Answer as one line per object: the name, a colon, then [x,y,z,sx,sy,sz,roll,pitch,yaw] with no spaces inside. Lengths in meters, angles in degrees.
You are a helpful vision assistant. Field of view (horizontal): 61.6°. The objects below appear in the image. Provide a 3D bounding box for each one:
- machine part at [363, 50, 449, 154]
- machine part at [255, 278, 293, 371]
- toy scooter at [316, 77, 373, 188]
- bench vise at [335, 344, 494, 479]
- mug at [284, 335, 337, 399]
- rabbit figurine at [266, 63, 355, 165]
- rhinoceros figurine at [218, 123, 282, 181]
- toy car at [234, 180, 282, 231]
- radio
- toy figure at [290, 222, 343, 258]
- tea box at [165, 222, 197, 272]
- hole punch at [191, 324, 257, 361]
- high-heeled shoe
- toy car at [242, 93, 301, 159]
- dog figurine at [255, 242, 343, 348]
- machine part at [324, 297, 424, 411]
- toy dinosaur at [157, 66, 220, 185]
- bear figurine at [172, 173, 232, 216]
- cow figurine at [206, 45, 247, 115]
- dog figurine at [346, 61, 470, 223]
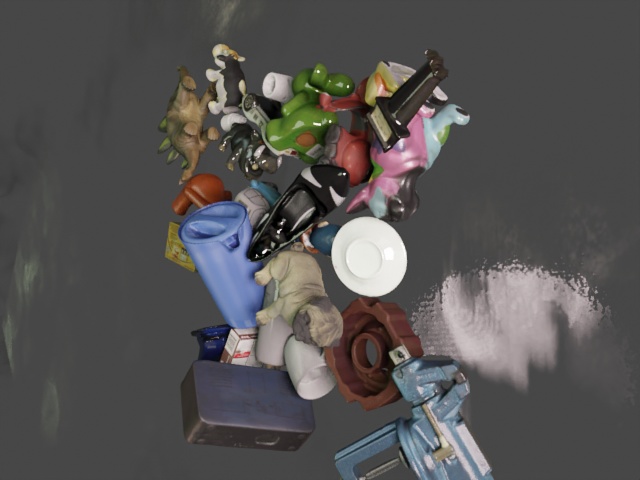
machine part: [0.114,-0.184,0.707,0.139,0.039,0.084,-49,49,36]
machine part: [-0.077,0.150,1.038,0.079,0.079,0.243,22,105,48]
toy scooter: [0.043,-0.178,0.877,0.075,0.135,0.183,25,108,45]
bench vise: [0.112,0.271,0.741,0.241,0.129,0.223,-32,88,10]
mug: [-0.021,0.211,0.970,0.107,0.081,0.109,48,127,50]
rabbit figurine: [-0.020,-0.251,0.973,0.159,0.121,0.170,-39,45,48]
rhinoceros figurine: [-0.145,-0.187,1.144,0.112,0.073,0.190,-49,42,9]
toy car: [-0.125,-0.053,1.091,0.162,0.103,0.109,45,122,43]
radio: [-0.125,0.295,0.954,0.073,0.229,0.131,-59,30,31]
toy figure: [-0.003,-0.001,0.980,0.155,0.058,0.064,7,88,54]
tea box: [-0.315,0.016,1.332,0.170,0.068,0.098,21,102,49]
hole punch: [-0.211,0.226,1.156,0.116,0.142,0.092,-34,60,58]
high-heeled shoe: [-0.046,-0.039,0.900,0.086,0.145,0.249,44,153,-5]
toy car: [-0.095,-0.234,1.087,0.202,0.073,0.056,55,126,36]
dog figurine: [-0.018,0.086,0.899,0.191,0.121,0.172,-7,85,60]
machine part: [0.085,0.181,0.867,0.179,0.056,0.179,-4,85,48]
toy dinosaur: [-0.332,-0.308,1.327,0.198,0.105,0.471,-38,44,39]
bear figurine: [-0.239,-0.053,1.216,0.132,0.120,0.196,-53,56,38]
cow figurine: [-0.208,-0.376,1.232,0.098,0.068,0.167,-7,85,44]
dog figurine: [0.108,-0.135,0.824,0.192,0.108,0.219,56,130,34]
